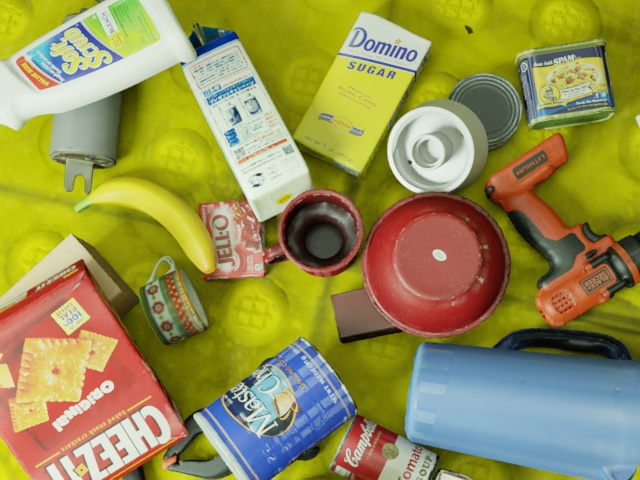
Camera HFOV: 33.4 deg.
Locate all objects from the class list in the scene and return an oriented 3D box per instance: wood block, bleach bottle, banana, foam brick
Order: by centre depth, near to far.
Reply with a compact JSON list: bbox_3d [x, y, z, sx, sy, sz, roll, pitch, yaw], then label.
[{"bbox_3d":[-0.268,-0.186,1.171,0.251,0.068,0.102,-29,77,-1],"label":"bleach bottle"},{"bbox_3d":[0.054,0.081,1.183,0.078,0.053,0.051,-12,79,2],"label":"foam brick"},{"bbox_3d":[-0.313,0.100,1.188,0.206,0.090,0.091,-43,80,-3],"label":"wood block"},{"bbox_3d":[-0.187,-0.028,1.216,0.198,0.037,0.069,24,93,23],"label":"banana"}]

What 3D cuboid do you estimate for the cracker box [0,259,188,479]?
[{"bbox_3d":[-0.260,0.153,1.110,0.164,0.072,0.213,-31,106,-7],"label":"cracker box"}]

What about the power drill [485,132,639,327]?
[{"bbox_3d":[0.286,-0.022,1.182,0.184,0.057,0.188,-32,79,-2],"label":"power drill"}]

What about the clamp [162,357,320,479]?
[{"bbox_3d":[-0.096,0.204,1.180,0.171,0.039,0.120,-15,72,-6],"label":"clamp"}]

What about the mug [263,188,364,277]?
[{"bbox_3d":[-0.008,0.001,1.186,0.117,0.081,0.093,-24,79,-1],"label":"mug"}]

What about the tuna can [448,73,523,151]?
[{"bbox_3d":[0.187,-0.145,1.223,0.086,0.034,0.086,-1,80,4],"label":"tuna can"}]

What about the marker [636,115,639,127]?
[{"bbox_3d":[0.388,-0.087,1.205,0.020,0.020,0.121,-19,79,0],"label":"marker"}]

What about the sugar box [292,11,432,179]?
[{"bbox_3d":[0.049,-0.168,1.231,0.093,0.048,0.176,27,84,8],"label":"sugar box"}]

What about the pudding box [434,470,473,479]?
[{"bbox_3d":[0.128,0.299,1.120,0.039,0.090,0.113,14,81,7],"label":"pudding box"}]

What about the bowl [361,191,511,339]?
[{"bbox_3d":[0.123,0.022,1.129,0.162,0.055,0.162,-1,80,4],"label":"bowl"}]

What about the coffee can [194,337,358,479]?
[{"bbox_3d":[-0.046,0.183,1.116,0.140,0.103,0.103,-36,79,-13],"label":"coffee can"}]

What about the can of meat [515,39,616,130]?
[{"bbox_3d":[0.279,-0.175,1.210,0.102,0.057,0.084,-8,82,3],"label":"can of meat"}]

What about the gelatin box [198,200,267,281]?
[{"bbox_3d":[-0.100,0.000,1.220,0.073,0.030,0.089,-4,79,4],"label":"gelatin box"}]

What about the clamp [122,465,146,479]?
[{"bbox_3d":[-0.203,0.296,1.172,0.210,0.036,0.164,32,82,10],"label":"clamp"}]

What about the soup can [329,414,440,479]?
[{"bbox_3d":[0.069,0.239,1.146,0.102,0.068,0.068,26,83,7],"label":"soup can"}]

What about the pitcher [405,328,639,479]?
[{"bbox_3d":[0.218,0.168,1.127,0.243,0.149,0.145,8,96,9],"label":"pitcher"}]
